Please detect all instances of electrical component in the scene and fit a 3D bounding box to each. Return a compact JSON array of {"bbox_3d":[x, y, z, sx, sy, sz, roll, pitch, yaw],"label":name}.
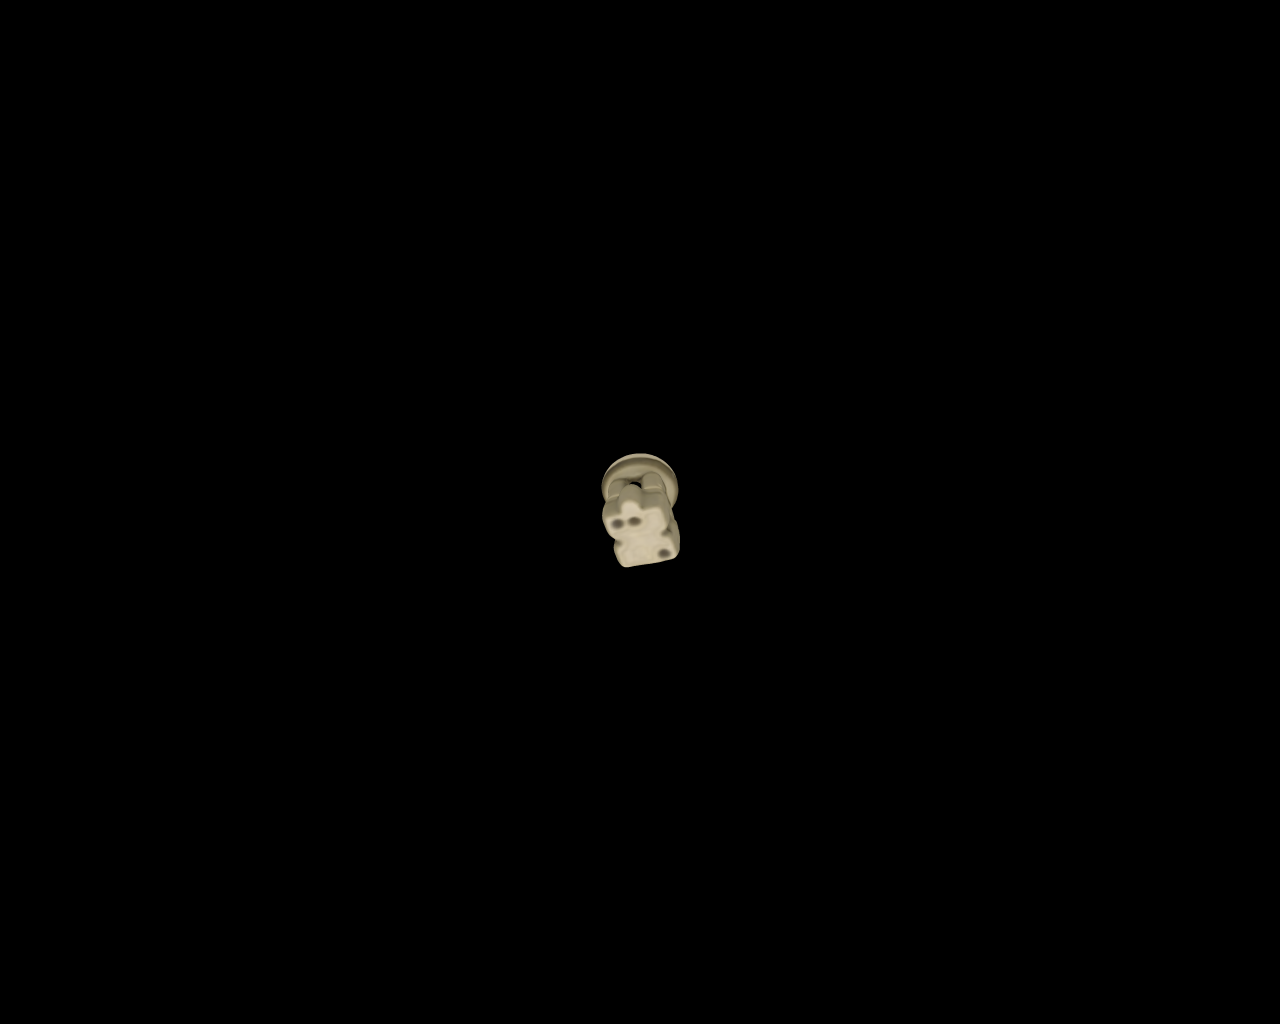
[{"bbox_3d":[0.001,-0.003,0.650,0.048,0.066,0.055,-11,39,9],"label":"electrical component"}]
